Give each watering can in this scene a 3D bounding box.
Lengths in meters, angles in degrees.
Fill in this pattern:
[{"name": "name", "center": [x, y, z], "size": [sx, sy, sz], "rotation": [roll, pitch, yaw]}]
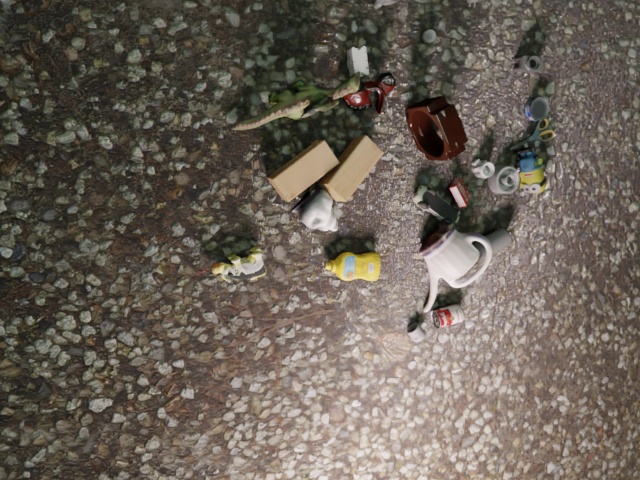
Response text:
[{"name": "watering can", "center": [0.439, 0.090, 1.824], "size": [0.224, 0.105, 0.344], "rotation": [45, 106, -4]}]

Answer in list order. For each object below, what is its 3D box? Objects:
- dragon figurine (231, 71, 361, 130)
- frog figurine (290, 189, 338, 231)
[{"name": "dragon figurine", "center": [-0.057, -0.403, 1.539], "size": [0.413, 0.245, 0.120], "rotation": [-30, 112, -14]}, {"name": "frog figurine", "center": [0.005, -0.084, 1.662], "size": [0.158, 0.121, 0.140], "rotation": [43, 45, -13]}]
